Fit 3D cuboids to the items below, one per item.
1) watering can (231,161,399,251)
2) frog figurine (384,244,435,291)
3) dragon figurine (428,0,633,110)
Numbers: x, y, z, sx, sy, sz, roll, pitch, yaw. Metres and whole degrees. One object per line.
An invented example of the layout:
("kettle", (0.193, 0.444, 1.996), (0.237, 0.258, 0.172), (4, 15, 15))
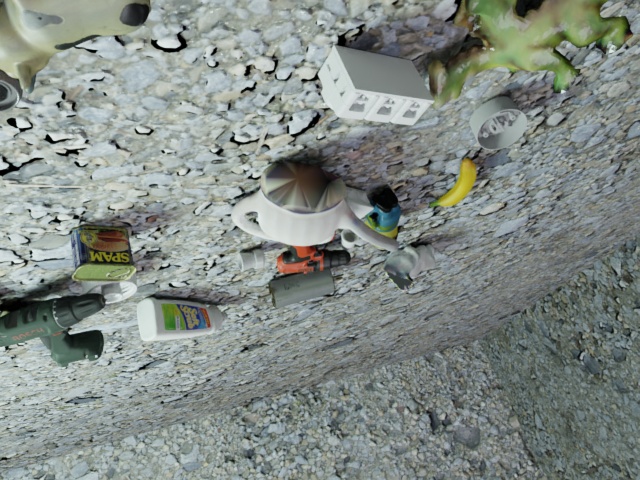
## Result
("watering can", (0.003, -0.050, 0.992), (0.347, 0.106, 0.219), (6, -29, -5))
("frog figurine", (0.266, 0.058, 1.501), (0.124, 0.162, 0.134), (28, -24, 25))
("dragon figurine", (0.314, -0.332, 0.735), (0.242, 0.125, 0.403), (10, -40, -34))
